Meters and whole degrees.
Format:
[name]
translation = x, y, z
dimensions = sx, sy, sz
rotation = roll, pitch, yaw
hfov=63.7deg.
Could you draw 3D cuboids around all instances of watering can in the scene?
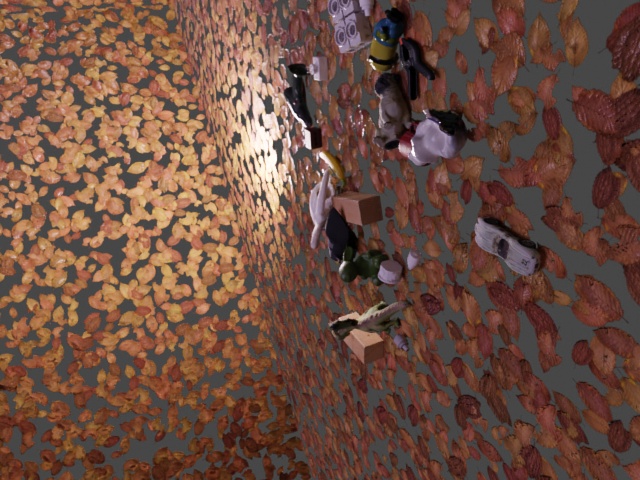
[watering can]
translation = 0.006, -0.100, 1.981
dimensions = 0.220, 0.104, 0.354
rotation = 83, -164, -67

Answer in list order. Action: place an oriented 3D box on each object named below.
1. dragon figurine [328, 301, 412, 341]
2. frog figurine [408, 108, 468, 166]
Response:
[dragon figurine]
translation = 0.151, 0.296, 1.859
dimensions = 0.402, 0.244, 0.124
rotation = 121, 135, -62
[frog figurine]
translation = 0.303, -0.253, 1.332
dimensions = 0.139, 0.124, 0.155
rotation = 40, 144, 21
